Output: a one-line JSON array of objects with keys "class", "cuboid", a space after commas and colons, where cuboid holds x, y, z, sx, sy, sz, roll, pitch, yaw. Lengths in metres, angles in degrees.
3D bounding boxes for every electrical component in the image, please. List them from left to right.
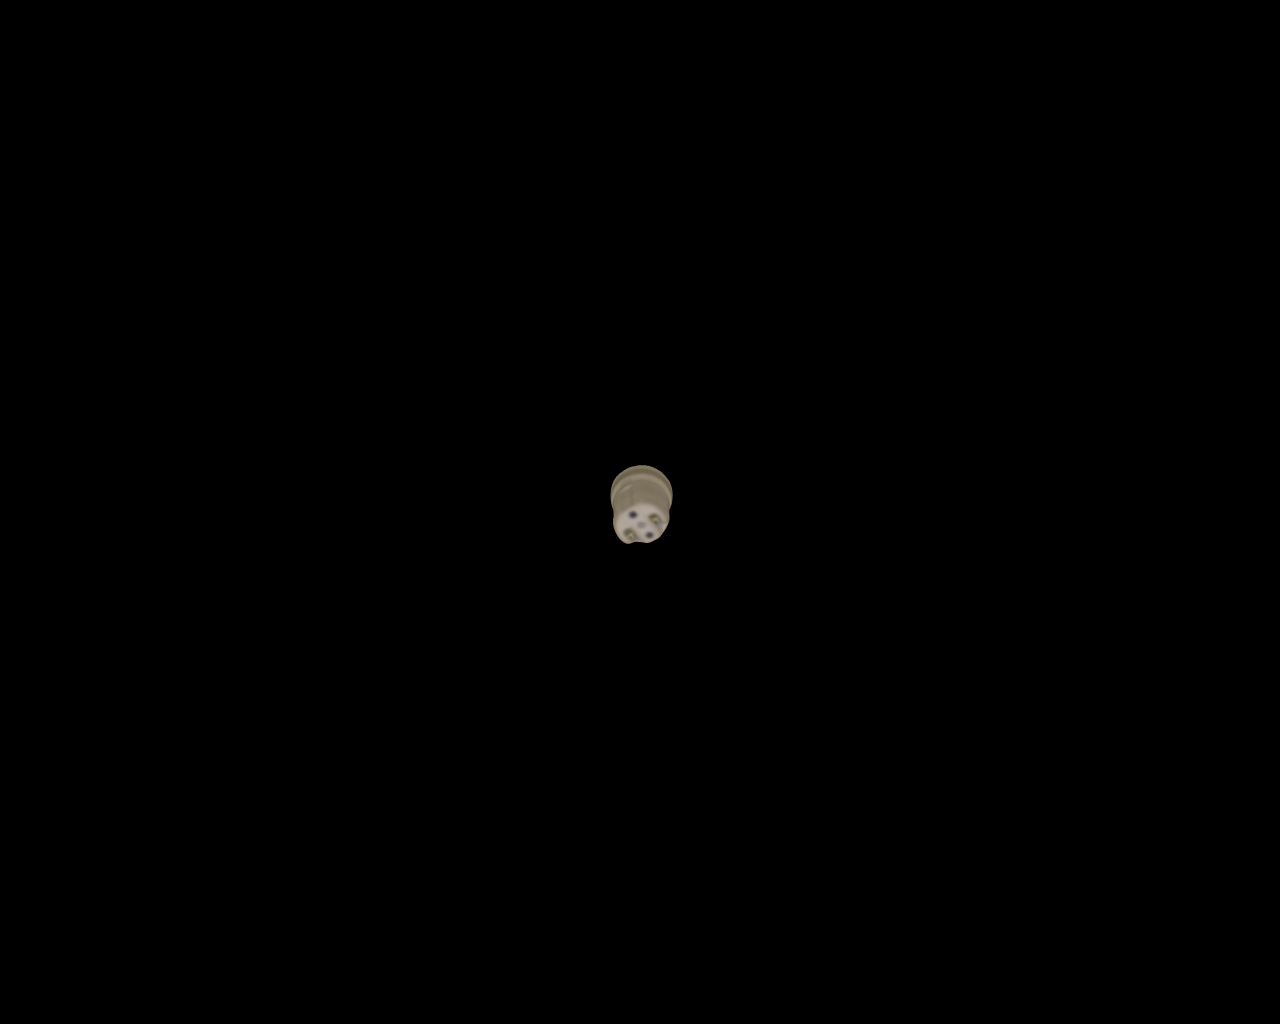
[{"class": "electrical component", "cuboid": [0.001, -0.003, 0.650, 0.040, 0.040, 0.046, 0, 27, 0]}]
